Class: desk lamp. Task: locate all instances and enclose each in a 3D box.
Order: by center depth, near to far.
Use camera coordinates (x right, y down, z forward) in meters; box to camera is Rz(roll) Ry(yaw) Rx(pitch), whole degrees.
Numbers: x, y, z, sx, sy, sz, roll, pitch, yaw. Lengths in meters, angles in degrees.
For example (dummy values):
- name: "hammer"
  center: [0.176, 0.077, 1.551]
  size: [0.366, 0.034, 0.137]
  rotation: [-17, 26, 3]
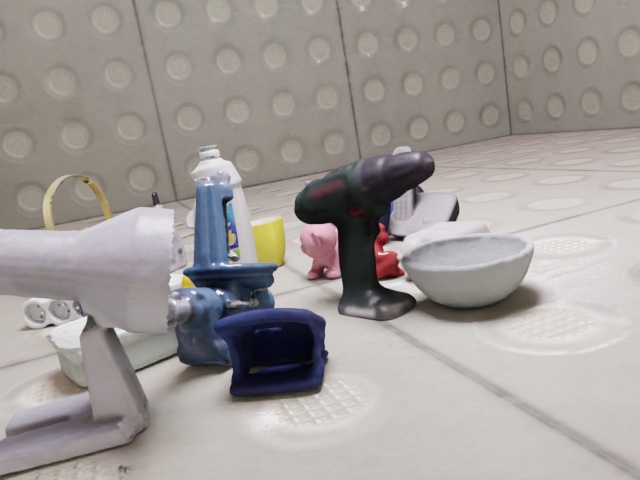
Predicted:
- name: "desk lamp"
  center: [-0.219, 0.082, 0.541]
  size: [0.203, 0.214, 0.117]
  rotation: [-12, 12, -13]

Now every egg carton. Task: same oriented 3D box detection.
- name: "egg carton"
  center: [0.198, 0.016, 0.888]
  size: [0.151, 0.069, 0.107]
  rotation: [-20, 15, -42]

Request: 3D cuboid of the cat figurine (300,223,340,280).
- name: "cat figurine"
  center: [0.009, 0.004, 0.982]
  size: [0.067, 0.118, 0.128]
  rotation: [-3, 13, 28]

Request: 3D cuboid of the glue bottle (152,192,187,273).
- name: "glue bottle"
  center: [-0.334, -0.018, 1.225]
  size: [0.037, 0.173, 0.078]
  rotation: [-3, 13, 30]

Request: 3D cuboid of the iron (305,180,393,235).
- name: "iron"
  center: [0.090, -0.078, 1.256]
  size: [0.258, 0.141, 0.118]
  rotation: [-9, 12, 4]

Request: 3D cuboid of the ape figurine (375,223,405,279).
- name: "ape figurine"
  center: [0.092, 0.014, 0.926]
  size: [0.076, 0.092, 0.078]
  rotation: [-9, 12, 2]

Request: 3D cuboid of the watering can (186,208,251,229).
- name: "watering can"
  center: [-0.208, -0.049, 1.221]
  size: [0.100, 0.194, 0.173]
  rotation: [-7, 12, 12]

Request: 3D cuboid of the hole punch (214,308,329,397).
- name: "hole punch"
  center: [-0.049, 0.104, 0.606]
  size: [0.108, 0.091, 0.101]
  rotation: [-8, 12, 8]

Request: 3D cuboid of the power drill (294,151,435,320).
- name: "power drill"
  center: [0.064, -0.007, 0.756]
  size: [0.228, 0.208, 0.076]
  rotation: [2, 16, 44]

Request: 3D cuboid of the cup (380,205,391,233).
- name: "cup"
  center: [0.092, -0.031, 1.139]
  size: [0.118, 0.095, 0.091]
  rotation: [-18, 14, -36]

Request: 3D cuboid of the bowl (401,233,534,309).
- name: "bowl"
  center: [0.192, 0.045, 0.739]
  size: [0.167, 0.075, 0.167]
  rotation: [-9, 11, 2]

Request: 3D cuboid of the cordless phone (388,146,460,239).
- name: "cordless phone"
  center: [0.199, -0.095, 1.138]
  size: [0.147, 0.185, 0.094]
  rotation: [2, 16, 45]

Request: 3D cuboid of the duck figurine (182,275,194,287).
- name: "duck figurine"
  center: [-0.175, 0.084, 0.820]
  size: [0.104, 0.086, 0.078]
  rotation: [-1, 14, 36]

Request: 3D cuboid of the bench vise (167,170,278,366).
- name: "bench vise"
  center: [-0.119, 0.030, 0.701]
  size: [0.121, 0.220, 0.207]
  rotation: [-9, 12, 3]

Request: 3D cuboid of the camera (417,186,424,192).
- name: "camera"
  center: [0.191, -0.100, 1.383]
  size: [0.137, 0.101, 0.142]
  rotation: [-14, 12, -20]
